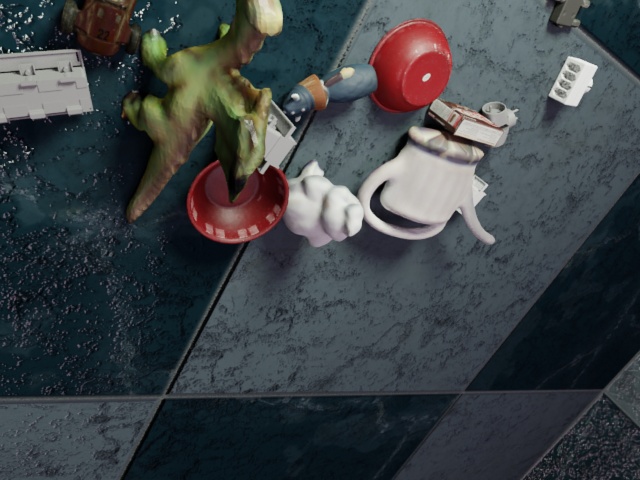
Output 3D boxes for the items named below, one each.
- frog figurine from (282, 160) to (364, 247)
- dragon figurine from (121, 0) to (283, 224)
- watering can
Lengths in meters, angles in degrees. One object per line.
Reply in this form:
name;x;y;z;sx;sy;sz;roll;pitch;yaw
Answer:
frog figurine;0.003;-0.043;0.853;0.123;0.162;0.134;-11;129;-21
dragon figurine;-0.149;-0.138;0.637;0.122;0.247;0.403;5;119;-38
watering can;0.237;-0.094;0.983;0.347;0.106;0.220;8;119;-26
